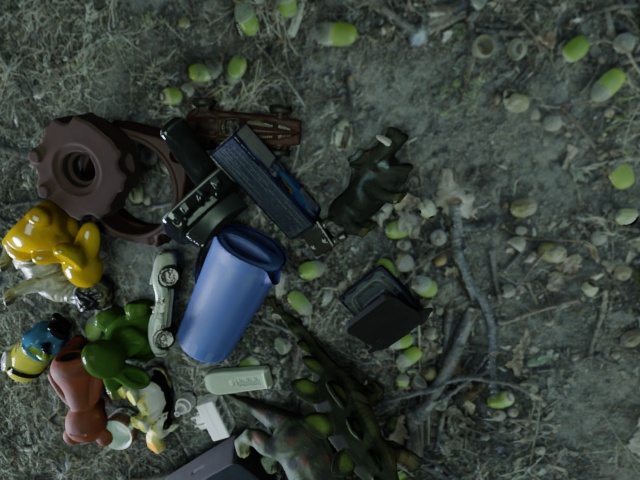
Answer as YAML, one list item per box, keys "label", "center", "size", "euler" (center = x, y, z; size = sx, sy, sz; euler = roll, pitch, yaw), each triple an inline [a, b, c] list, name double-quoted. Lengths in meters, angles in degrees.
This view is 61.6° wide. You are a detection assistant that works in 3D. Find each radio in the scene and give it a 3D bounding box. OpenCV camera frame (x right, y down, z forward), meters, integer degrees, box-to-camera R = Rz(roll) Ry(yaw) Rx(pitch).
- label: "radio"
  center: [-0.206, 0.502, 1.101]
  size: [0.229, 0.073, 0.131]
  euler: [-36, 115, 21]

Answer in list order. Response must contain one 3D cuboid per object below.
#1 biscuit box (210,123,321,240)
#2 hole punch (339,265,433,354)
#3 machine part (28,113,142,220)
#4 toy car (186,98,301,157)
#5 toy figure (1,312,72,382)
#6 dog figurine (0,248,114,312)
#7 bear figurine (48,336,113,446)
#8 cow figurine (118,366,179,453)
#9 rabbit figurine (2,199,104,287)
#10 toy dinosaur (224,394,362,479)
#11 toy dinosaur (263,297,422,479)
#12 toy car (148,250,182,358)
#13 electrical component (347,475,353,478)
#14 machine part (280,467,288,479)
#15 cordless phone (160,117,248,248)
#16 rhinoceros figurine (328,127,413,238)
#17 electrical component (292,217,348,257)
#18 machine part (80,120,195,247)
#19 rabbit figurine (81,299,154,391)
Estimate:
- label: "biscuit box"
  center: [-0.086, -0.093, 0.896]
  size: [0.063, 0.059, 0.202]
  euler: [-31, 112, 29]
- label: "hole punch"
  center: [0.107, 0.120, 0.942]
  size: [0.142, 0.092, 0.115]
  euler: [-41, 125, 17]
- label: "machine part"
  center: [-0.390, -0.120, 0.893]
  size: [0.179, 0.056, 0.179]
  euler: [3, 107, 10]
- label: "toy car"
  center: [-0.133, -0.190, 0.911]
  size: [0.202, 0.053, 0.089]
  euler: [9, 105, 11]
- label: "toy figure"
  center: [-0.586, 0.229, 1.115]
  size: [0.180, 0.082, 0.089]
  euler: [-35, 95, 17]
- label: "dog figurine"
  center: [-0.499, 0.051, 1.046]
  size: [0.191, 0.121, 0.172]
  euler: [1, 110, -3]
- label: "bear figurine"
  center: [-0.468, 0.309, 1.091]
  size: [0.120, 0.132, 0.195]
  euler: [-5, 110, 14]
- label: "cow figurine"
  center: [-0.336, 0.346, 1.098]
  size: [0.068, 0.098, 0.167]
  euler: [4, 117, 45]
- label: "rabbit figurine"
  center: [-0.453, 0.011, 0.965]
  size: [0.162, 0.122, 0.173]
  euler: [-18, 116, 43]
- label: "toy dinosaur"
  center: [-0.025, 0.413, 1.004]
  size: [0.192, 0.131, 0.405]
  euler: [-36, 74, 5]
- label: "toy dinosaur"
  center: [0.042, 0.289, 0.938]
  size: [0.105, 0.198, 0.472]
  euler: [-43, 62, 9]
- label: "toy car"
  center: [-0.292, 0.119, 1.004]
  size: [0.056, 0.073, 0.201]
  euler: [5, 94, -13]
- label: "electrical component"
  center: [0.049, 0.418, 1.053]
  size: [0.078, 0.045, 0.102]
  euler: [41, 110, -3]
- label: "machine part"
  center: [-0.016, 0.496, 1.095]
  size: [0.139, 0.039, 0.084]
  euler: [20, 114, 4]
- label: "cordless phone"
  center: [-0.218, -0.092, 0.871]
  size: [0.146, 0.089, 0.184]
  euler: [-45, 127, -20]
- label: "rhinoceros figurine"
  center: [0.087, -0.094, 0.885]
  size: [0.112, 0.073, 0.190]
  euler: [39, 112, 10]
- label: "electrical component"
  center: [-0.002, -0.003, 0.953]
  size: [0.094, 0.021, 0.063]
  euler: [-29, 99, 18]
- label: "machine part"
  center: [-0.322, -0.100, 0.959]
  size: [0.202, 0.087, 0.200]
  euler: [17, 109, 8]
- label: "rabbit figurine"
  center: [-0.389, 0.211, 1.019]
  size: [0.121, 0.170, 0.159]
  euler: [-8, 104, 14]
